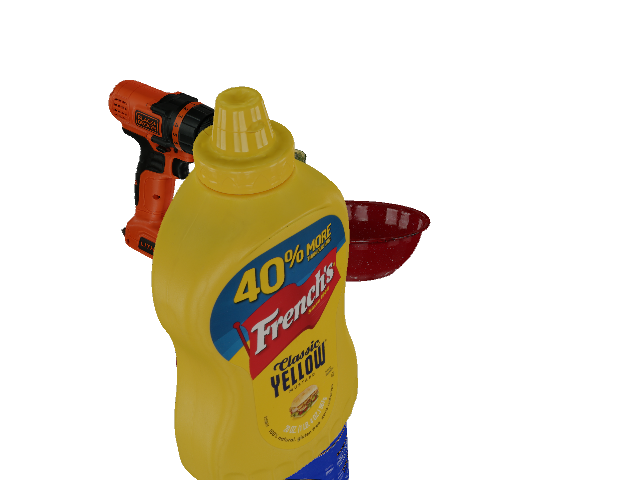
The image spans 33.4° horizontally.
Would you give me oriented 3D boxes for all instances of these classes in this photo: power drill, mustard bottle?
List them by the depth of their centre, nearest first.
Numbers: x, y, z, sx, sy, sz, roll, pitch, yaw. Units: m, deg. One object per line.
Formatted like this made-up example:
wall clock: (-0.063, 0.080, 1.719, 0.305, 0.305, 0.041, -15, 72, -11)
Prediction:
mustard bottle: (-0.028, 0.020, 0.470, 0.096, 0.192, 0.058, -31, 45, -32)
power drill: (-0.144, -0.061, 1.113, 0.185, 0.188, 0.057, 26, 35, 30)

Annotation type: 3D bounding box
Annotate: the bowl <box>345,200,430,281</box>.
bowl: (0.033, 0.003, 1.107, 0.162, 0.055, 0.162, -1, 16, 0)

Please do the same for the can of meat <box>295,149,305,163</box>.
can of meat: (-0.040, -0.020, 0.882, 0.057, 0.084, 0.102, -1, 25, 1)

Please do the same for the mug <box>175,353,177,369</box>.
mug: (-0.042, 0.078, 0.683, 0.093, 0.081, 0.117, -10, -9, 44)

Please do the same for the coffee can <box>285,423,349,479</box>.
coffee can: (-0.026, 0.191, 0.902, 0.103, 0.140, 0.103, -2, 36, 2)
